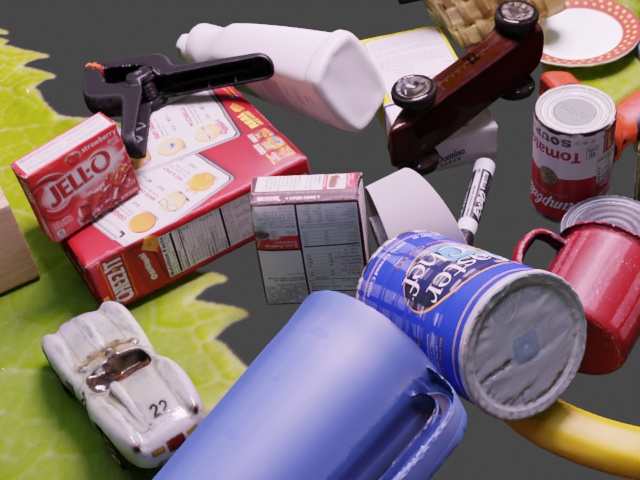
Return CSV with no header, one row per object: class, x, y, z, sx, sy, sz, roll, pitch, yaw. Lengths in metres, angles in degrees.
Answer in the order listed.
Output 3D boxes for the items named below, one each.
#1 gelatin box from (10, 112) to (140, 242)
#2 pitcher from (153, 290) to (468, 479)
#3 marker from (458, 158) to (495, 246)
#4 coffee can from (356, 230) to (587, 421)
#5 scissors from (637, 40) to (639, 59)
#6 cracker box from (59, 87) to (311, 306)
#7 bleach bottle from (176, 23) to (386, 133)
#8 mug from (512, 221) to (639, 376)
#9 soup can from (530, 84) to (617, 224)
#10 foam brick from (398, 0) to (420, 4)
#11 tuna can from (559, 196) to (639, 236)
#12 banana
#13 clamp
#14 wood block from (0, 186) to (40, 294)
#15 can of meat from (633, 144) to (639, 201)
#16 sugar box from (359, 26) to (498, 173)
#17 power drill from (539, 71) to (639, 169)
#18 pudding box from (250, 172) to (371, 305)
gelatin box,-0.199,-0.051,0.878,0.089,0.073,0.030,-35,46,-22
pitcher,-0.025,0.158,0.694,0.145,0.149,0.242,39,63,11
marker,0.133,-0.027,0.934,0.020,0.020,0.121,7,46,17
coffee can,0.103,0.056,0.758,0.102,0.103,0.140,-30,24,-20
scissors,0.360,-0.151,1.023,0.096,0.016,0.201,-2,45,10
cracker box,-0.136,-0.044,0.964,0.213,0.072,0.164,-28,45,-16
bleach bottle,-0.057,-0.175,1.048,0.251,0.102,0.068,22,74,40
mug,0.194,0.039,0.798,0.117,0.093,0.081,38,60,-1
soup can,0.214,-0.072,0.906,0.068,0.102,0.068,-5,45,4
foam brick,0.105,-0.312,1.207,0.053,0.051,0.078,-12,44,-3
tuna can,0.238,0.003,0.874,0.086,0.034,0.086,-5,44,5
banana,0.189,0.129,0.752,0.198,0.037,0.069,25,54,31
clamp,-0.165,-0.134,0.989,0.210,0.036,0.164,14,43,42
wood block,-0.364,0.019,0.926,0.206,0.091,0.090,-25,45,-15
can of meat,0.309,-0.065,0.884,0.083,0.102,0.058,-34,49,-20
sugar box,0.100,-0.138,1.036,0.093,0.048,0.176,-12,47,-5
power drill,0.303,-0.153,0.989,0.187,0.057,0.184,-24,48,-5
pudding box,-0.006,0.001,0.864,0.090,0.113,0.039,-3,41,7
